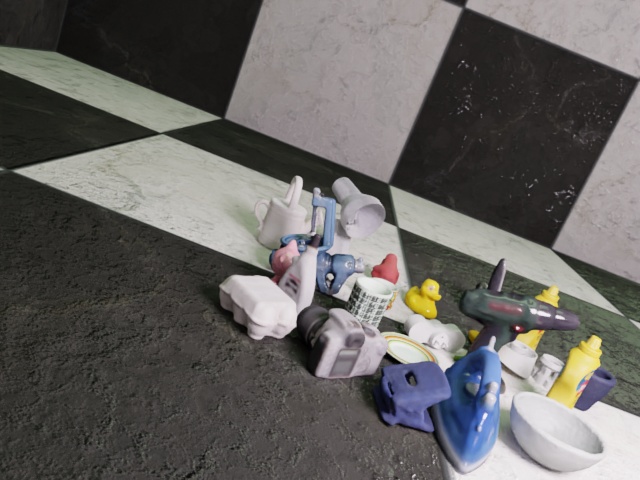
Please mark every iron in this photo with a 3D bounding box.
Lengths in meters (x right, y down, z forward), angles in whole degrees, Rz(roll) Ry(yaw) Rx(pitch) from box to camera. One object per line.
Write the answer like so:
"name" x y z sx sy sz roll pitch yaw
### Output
"iron" 0.263 0.259 0.945 0.118 0.141 0.259 24 16 7

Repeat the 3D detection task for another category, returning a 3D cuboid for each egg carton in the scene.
"egg carton" -0.112 0.119 1.039 0.108 0.069 0.149 5 23 -45

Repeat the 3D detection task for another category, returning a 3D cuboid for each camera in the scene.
"camera" 0.030 0.166 1.015 0.144 0.101 0.136 9 21 -39

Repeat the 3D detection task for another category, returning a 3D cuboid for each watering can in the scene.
"watering can" -0.077 -0.071 1.478 0.173 0.194 0.100 11 19 -33

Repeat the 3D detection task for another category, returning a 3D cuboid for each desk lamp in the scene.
"desk lamp" 0.064 -0.053 1.569 0.118 0.213 0.202 9 20 -38

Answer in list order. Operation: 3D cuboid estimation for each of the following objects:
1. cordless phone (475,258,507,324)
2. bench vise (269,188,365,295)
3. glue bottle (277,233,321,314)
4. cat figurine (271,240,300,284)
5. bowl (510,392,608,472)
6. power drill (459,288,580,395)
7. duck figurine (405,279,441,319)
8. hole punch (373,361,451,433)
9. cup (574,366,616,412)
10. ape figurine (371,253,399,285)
"cordless phone" 0.475 0.131 1.565 0.094 0.185 0.148 25 16 10
"bench vise" 0.010 0.000 1.312 0.208 0.220 0.121 16 17 -19
"glue bottle" -0.035 0.065 1.126 0.078 0.173 0.037 32 19 31
"cat figurine" -0.059 0.058 1.221 0.128 0.118 0.067 4 23 -47
"bowl" 0.392 0.339 0.978 0.167 0.075 0.167 20 16 -6
"power drill" 0.376 0.200 1.164 0.229 0.208 0.076 23 16 3
"duck figurine" 0.266 0.138 1.446 0.078 0.086 0.104 12 18 -30
"hole punch" 0.147 0.245 0.931 0.101 0.091 0.108 18 16 -13
"cup" 0.578 0.317 1.256 0.091 0.095 0.118 22 16 1
"ape figurine" 0.180 0.078 1.517 0.078 0.092 0.076 21 16 -3
